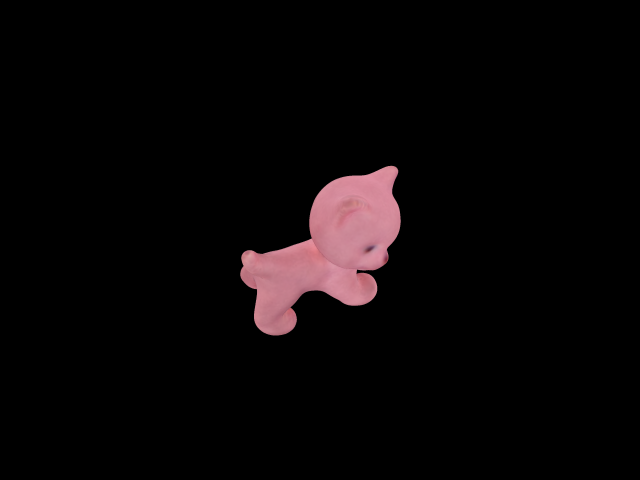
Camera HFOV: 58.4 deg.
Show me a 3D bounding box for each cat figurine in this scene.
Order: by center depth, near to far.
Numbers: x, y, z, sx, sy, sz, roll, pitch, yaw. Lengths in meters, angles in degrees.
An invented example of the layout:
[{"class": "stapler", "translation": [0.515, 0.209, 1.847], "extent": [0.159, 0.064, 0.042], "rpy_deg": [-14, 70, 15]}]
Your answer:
[{"class": "cat figurine", "translation": [0.004, 0.001, 0.400], "extent": [0.128, 0.118, 0.067], "rpy_deg": [-21, 62, -11]}]
